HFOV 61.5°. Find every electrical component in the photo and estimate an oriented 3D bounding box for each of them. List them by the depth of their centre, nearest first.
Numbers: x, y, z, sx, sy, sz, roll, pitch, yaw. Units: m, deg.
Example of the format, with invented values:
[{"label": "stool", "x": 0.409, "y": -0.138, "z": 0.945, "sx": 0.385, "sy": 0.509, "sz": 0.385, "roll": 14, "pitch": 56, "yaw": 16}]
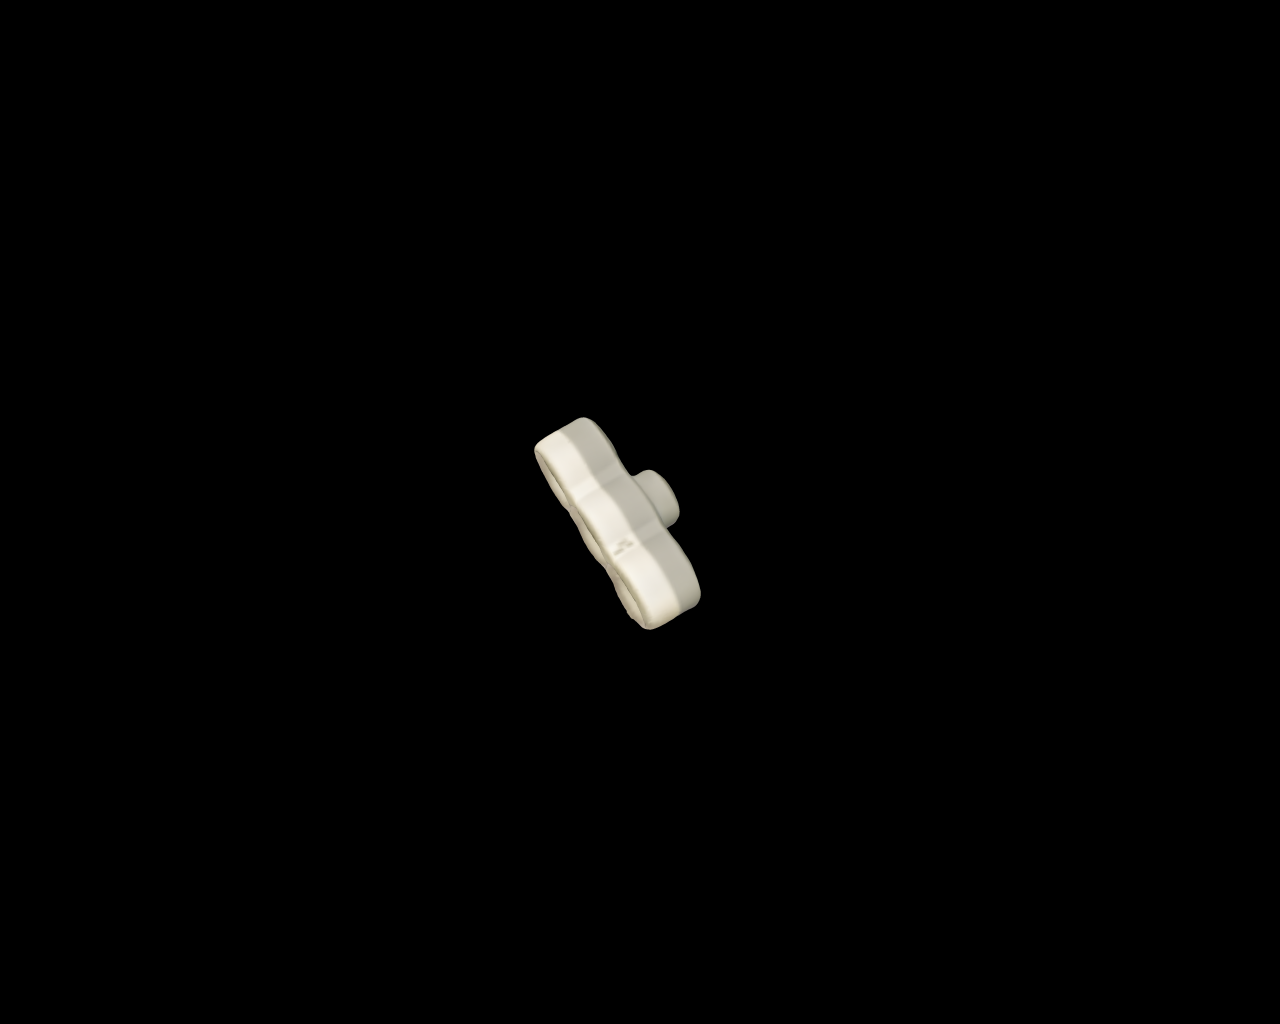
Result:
[{"label": "electrical component", "x": 0.001, "y": -0.003, "z": 0.650, "sx": 0.074, "sy": 0.138, "sz": 0.052, "roll": -30, "pitch": -20, "yaw": -12}]
